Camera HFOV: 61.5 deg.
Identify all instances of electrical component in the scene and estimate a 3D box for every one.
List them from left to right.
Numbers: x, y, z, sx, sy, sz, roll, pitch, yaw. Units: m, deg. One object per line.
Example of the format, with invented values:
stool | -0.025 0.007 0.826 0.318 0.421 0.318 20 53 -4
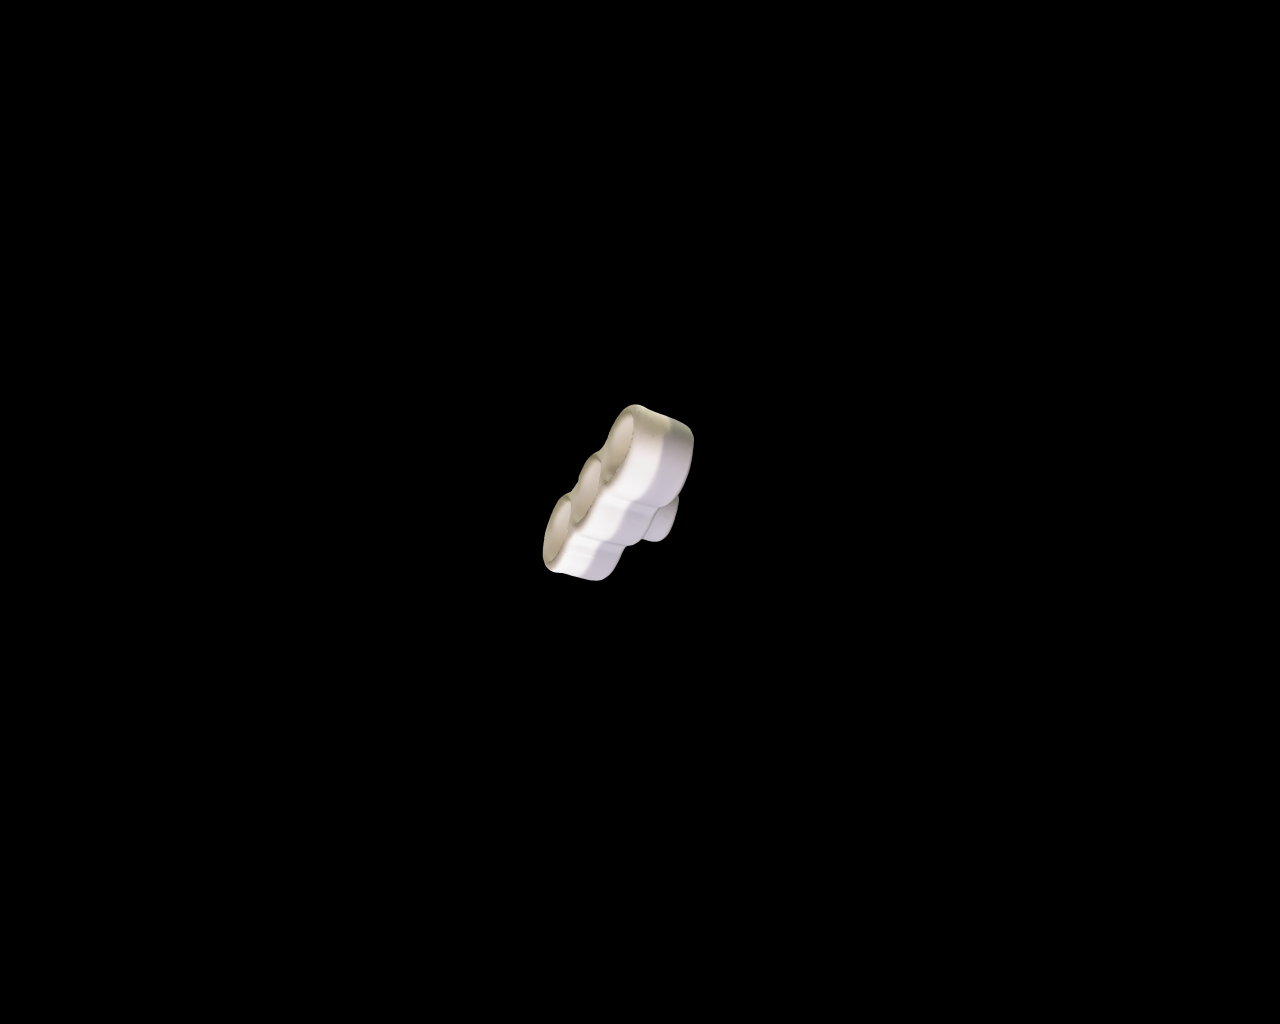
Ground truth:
electrical component | 0.001 -0.003 0.650 0.074 0.052 0.138 17 -41 -21
